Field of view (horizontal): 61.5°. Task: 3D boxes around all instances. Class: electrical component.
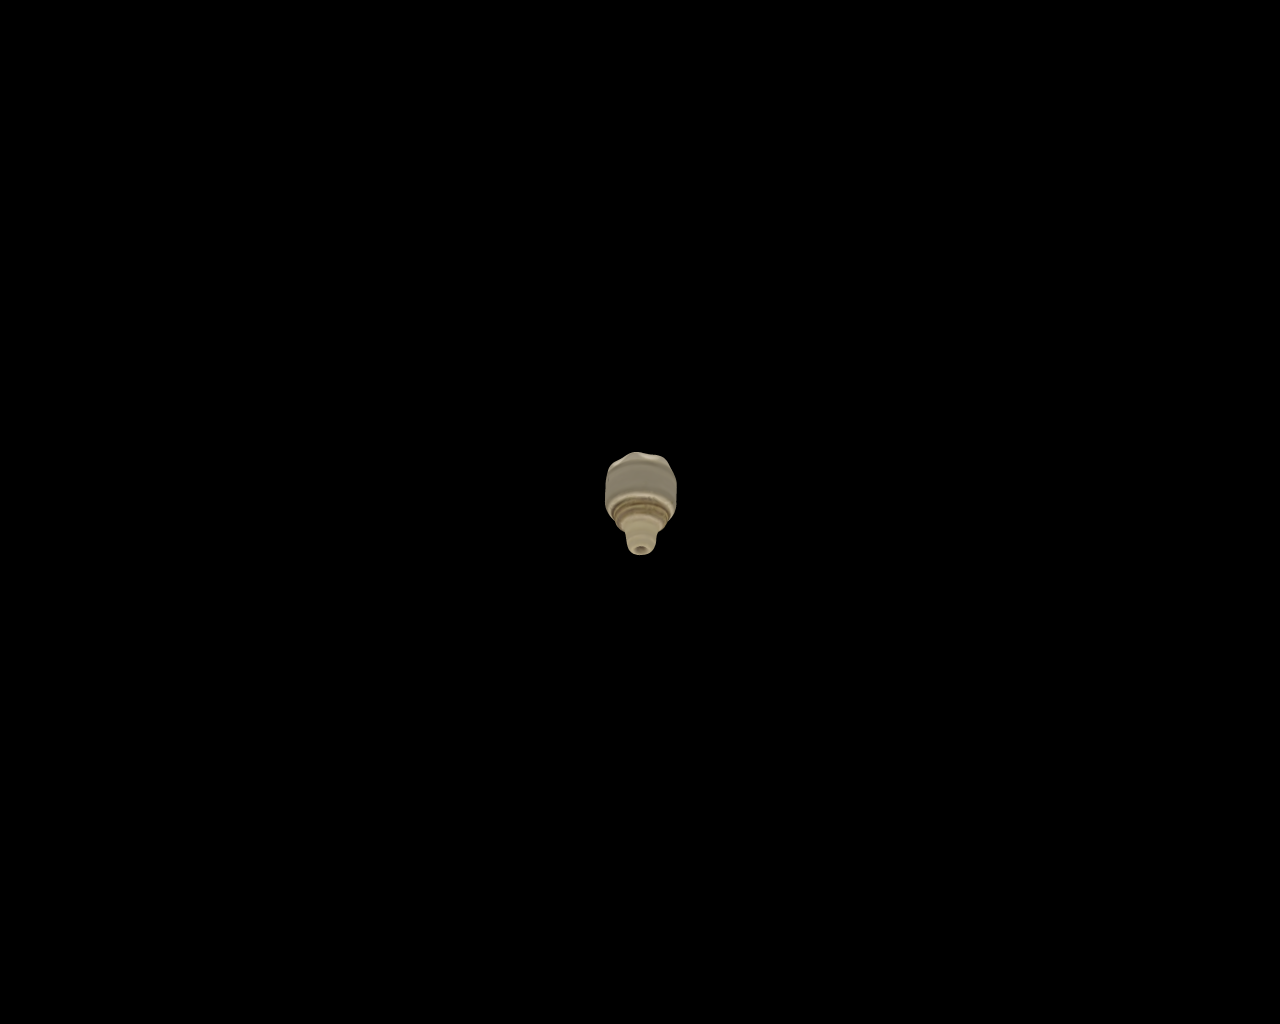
[{"bbox_3d":[0.001,-0.003,0.650,0.043,0.062,0.043,0,-32,0],"label":"electrical component"}]
